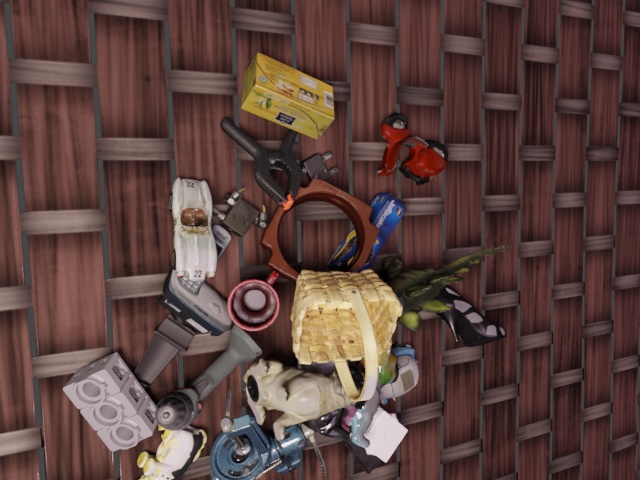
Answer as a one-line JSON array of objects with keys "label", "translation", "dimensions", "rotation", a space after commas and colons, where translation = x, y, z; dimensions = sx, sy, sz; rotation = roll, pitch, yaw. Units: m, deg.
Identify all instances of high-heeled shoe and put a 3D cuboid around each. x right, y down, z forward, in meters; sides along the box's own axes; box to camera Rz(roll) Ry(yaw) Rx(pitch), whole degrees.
[{"label": "high-heeled shoe", "translation": [0.366, 0.181, 1.314], "dimensions": [0.248, 0.086, 0.145], "rotation": [10, 59, -43]}]

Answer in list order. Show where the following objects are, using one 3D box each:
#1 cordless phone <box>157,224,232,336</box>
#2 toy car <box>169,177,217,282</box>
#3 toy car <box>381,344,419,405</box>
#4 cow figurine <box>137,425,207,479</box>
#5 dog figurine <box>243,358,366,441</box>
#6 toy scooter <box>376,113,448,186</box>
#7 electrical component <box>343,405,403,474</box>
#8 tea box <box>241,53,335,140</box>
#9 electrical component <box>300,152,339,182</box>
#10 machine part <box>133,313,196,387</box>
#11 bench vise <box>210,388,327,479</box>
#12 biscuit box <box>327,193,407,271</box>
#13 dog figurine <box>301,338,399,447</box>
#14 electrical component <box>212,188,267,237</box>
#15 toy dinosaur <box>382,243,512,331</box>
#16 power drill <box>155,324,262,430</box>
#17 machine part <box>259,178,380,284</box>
[{"label": "cordless phone", "translation": [-0.203, 0.074, 1.017], "dimensions": [0.146, 0.089, 0.184], "rotation": [43, 58, -22]}, {"label": "toy car", "translation": [-0.228, -0.020, 0.964], "dimensions": [0.073, 0.056, 0.202], "rotation": [4, 62, -28]}, {"label": "toy car", "translation": [0.163, 0.302, 1.193], "dimensions": [0.162, 0.103, 0.109], "rotation": [-18, 103, -21]}, {"label": "cow figurine", "translation": [-0.288, 0.423, 1.009], "dimensions": [0.098, 0.068, 0.167], "rotation": [34, 81, -30]}, {"label": "dog figurine", "translation": [-0.025, 0.264, 0.986], "dimensions": [0.190, 0.173, 0.121], "rotation": [-7, 120, -36]}, {"label": "toy scooter", "translation": [0.192, -0.178, 1.179], "dimensions": [0.184, 0.075, 0.135], "rotation": [31, 81, -21]}, {"label": "electrical component", "translation": [0.110, 0.433, 1.204], "dimensions": [0.115, 0.058, 0.134], "rotation": [-38, 110, -20]}, {"label": "tea box", "translation": [-0.060, -0.273, 1.031], "dimensions": [0.169, 0.068, 0.098], "rotation": [18, 51, -24]}, {"label": "electrical component", "translation": [-0.008, -0.142, 1.114], "dimensions": [0.094, 0.021, 0.063], "rotation": [-33, 108, -20]}, {"label": "machine part", "translation": [-0.297, 0.211, 0.999], "dimensions": [0.084, 0.039, 0.139], "rotation": [44, 74, -27]}, {"label": "bench vise", "translation": [-0.120, 0.390, 1.027], "dimensions": [0.224, 0.129, 0.240], "rotation": [-16, 135, 1]}, {"label": "biscuit box", "translation": [0.103, -0.007, 1.158], "dimensions": [0.062, 0.059, 0.202], "rotation": [39, 78, -23]}, {"label": "dog figurine", "translation": [0.066, 0.282, 1.075], "dimensions": [0.191, 0.108, 0.219], "rotation": [27, 78, -26]}, {"label": "electrical component", "translation": [-0.152, -0.051, 1.038], "dimensions": [0.102, 0.045, 0.078], "rotation": [44, 69, -23]}, {"label": "toy dinosaur", "translation": [0.189, 0.110, 1.135], "dimensions": [0.471, 0.199, 0.105], "rotation": [-31, 110, -18]}, {"label": "power drill", "translation": [-0.198, 0.251, 0.951], "dimensions": [0.086, 0.232, 0.207], "rotation": [38, 67, 4]}, {"label": "machine part", "translation": [-0.002, -0.003, 1.062], "dimensions": [0.201, 0.087, 0.201], "rotation": [27, 80, -2]}]
